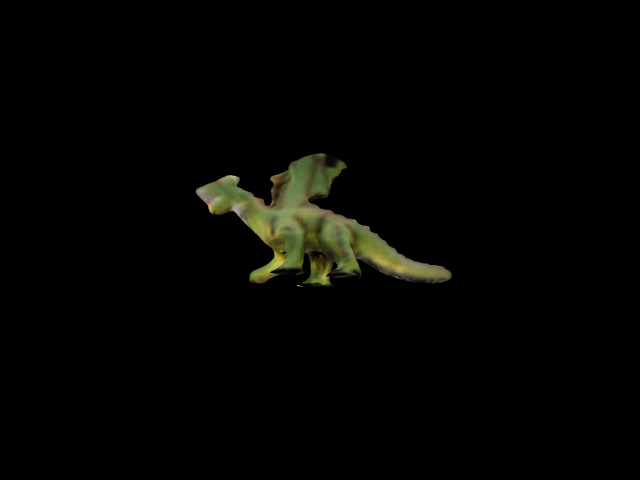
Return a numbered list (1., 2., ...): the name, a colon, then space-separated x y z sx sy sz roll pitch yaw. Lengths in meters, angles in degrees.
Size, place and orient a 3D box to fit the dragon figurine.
1. dragon figurine: 0.003 -0.043 0.850 0.410 0.247 0.120 2 -23 -5
